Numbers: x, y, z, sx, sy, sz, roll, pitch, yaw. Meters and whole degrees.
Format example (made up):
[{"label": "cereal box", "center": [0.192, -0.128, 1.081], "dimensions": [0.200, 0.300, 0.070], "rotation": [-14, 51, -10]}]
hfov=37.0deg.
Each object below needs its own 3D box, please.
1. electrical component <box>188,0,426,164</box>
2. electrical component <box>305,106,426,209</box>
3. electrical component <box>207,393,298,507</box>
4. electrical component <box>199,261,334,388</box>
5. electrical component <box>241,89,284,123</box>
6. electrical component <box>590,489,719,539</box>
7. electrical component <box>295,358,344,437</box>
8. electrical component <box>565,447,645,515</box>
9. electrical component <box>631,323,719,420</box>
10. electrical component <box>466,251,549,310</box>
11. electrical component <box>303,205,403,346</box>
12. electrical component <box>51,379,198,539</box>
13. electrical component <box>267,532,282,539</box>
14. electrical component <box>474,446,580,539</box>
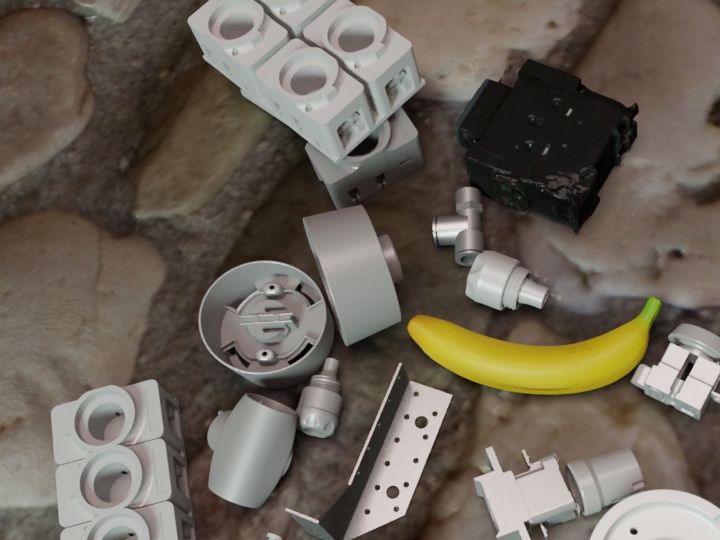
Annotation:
[{"label": "electrical component", "center": [-0.050, -0.190, 0.924], "dimensions": [0.105, 0.060, 0.186], "rotation": [-43, 60, -11]}, {"label": "electrical component", "center": [0.005, -0.102, 0.932], "dimensions": [0.089, 0.055, 0.050], "rotation": [-29, 62, -3]}, {"label": "electrical component", "center": [-0.093, 0.134, 0.840], "dimensions": [0.079, 0.044, 0.077], "rotation": [22, 90, 49]}, {"label": "electrical component", "center": [-0.072, 0.045, 0.870], "dimensions": [0.099, 0.064, 0.099], "rotation": [-7, 62, 14]}, {"label": "electrical component", "center": [-0.058, -0.186, 0.992], "dimensions": [0.100, 0.048, 0.099], "rotation": [36, 75, 26]}, {"label": "electrical component", "center": [0.208, 0.209, 0.729], "dimensions": [0.108, 0.060, 0.108], "rotation": [-5, 63, 10]}, {"label": "electrical component", "center": [-0.029, 0.099, 0.852], "dimensions": [0.035, 0.035, 0.061], "rotation": [8, 64, 16]}, {"label": "electrical component", "center": [0.177, 0.151, 0.778], "dimensions": [0.046, 0.040, 0.040], "rotation": [-18, 61, -3]}, {"label": "electrical component", "center": [0.244, 0.074, 0.798], "dimensions": [0.066, 0.048, 0.055], "rotation": [27, 80, 23]}, {"label": "electrical component", "center": [0.119, 0.012, 0.857], "dimensions": [0.062, 0.043, 0.043], "rotation": [21, 70, 19]}, {"label": "electrical component", "center": [0.000, 0.000, 0.856], "dimensions": [0.060, 0.108, 0.108], "rotation": [-19, 61, -4]}, {"label": "electrical component", "center": [-0.184, 0.170, 0.835], "dimensions": [0.089, 0.061, 0.150], "rotation": [-16, 62, 4]}, {"label": "electrical component", "center": [-0.076, 0.233, 0.792], "dimensions": [0.040, 0.040, 0.078], "rotation": [13, 67, 18]}, {"label": "electrical component", "center": [0.121, 0.167, 0.780], "dimensions": [0.064, 0.042, 0.081], "rotation": [-21, 62, 0]}]
